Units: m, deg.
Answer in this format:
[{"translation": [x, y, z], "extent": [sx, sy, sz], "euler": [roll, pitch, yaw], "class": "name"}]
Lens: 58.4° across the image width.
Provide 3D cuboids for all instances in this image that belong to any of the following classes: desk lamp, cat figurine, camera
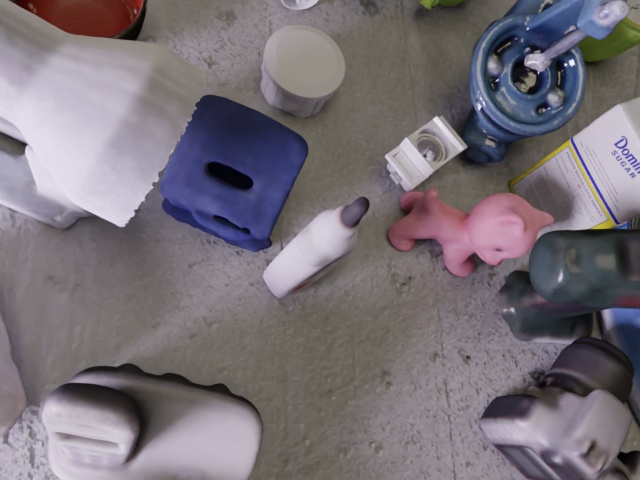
[{"translation": [-0.191, -0.083, 0.404], "extent": [0.203, 0.213, 0.118], "euler": [23, 68, -8], "class": "desk lamp"}, {"translation": [0.144, -0.016, 0.535], "extent": [0.128, 0.117, 0.067], "euler": [22, 68, -9], "class": "cat figurine"}, {"translation": [0.246, 0.166, 0.518], "extent": [0.143, 0.100, 0.137], "euler": [44, 67, 0], "class": "camera"}]

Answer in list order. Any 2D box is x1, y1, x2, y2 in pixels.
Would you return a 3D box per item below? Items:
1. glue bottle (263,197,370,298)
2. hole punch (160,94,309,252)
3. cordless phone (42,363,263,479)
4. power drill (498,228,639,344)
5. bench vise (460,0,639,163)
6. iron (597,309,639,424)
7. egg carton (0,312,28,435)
[{"translation": [0.004, 0.002, 0.458], "extent": [0.078, 0.173, 0.037], "euler": [-35, 85, -23], "class": "glue bottle"}, {"translation": [-0.074, -0.055, 0.496], "extent": [0.109, 0.091, 0.101], "euler": [24, 68, -8], "class": "hole punch"}, {"translation": [-0.106, 0.131, 0.378], "extent": [0.148, 0.185, 0.094], "euler": [12, 70, -13], "class": "cordless phone"}, {"translation": [0.268, 0.041, 0.505], "extent": [0.230, 0.208, 0.075], "euler": [5, 72, -15], "class": "power drill"}, {"translation": [0.212, -0.203, 0.558], "extent": [0.122, 0.219, 0.207], "euler": [7, 71, -14], "class": "bench vise"}, {"translation": [0.382, 0.131, 0.548], "extent": [0.119, 0.141, 0.258], "euler": [-28, 83, -22], "class": "iron"}, {"translation": [-0.279, 0.080, 0.405], "extent": [0.107, 0.069, 0.150], "euler": [-20, 80, -21], "class": "egg carton"}]
